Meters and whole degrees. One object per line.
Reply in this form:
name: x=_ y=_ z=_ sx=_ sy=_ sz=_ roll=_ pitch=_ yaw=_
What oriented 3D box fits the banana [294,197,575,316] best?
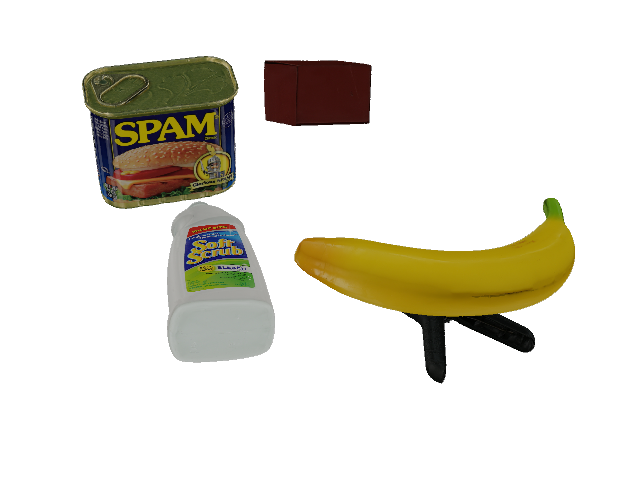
banana: x=0.081 y=0.015 z=0.612 sx=0.197 sy=0.037 sz=0.070 roll=-8 pitch=37 yaw=-33

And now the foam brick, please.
foam brick: x=-0.002 y=-0.125 z=0.905 sx=0.078 sy=0.051 sz=0.053 roll=-6 pitch=15 yaw=-33

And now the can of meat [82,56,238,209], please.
can of meat: x=-0.108 y=-0.073 z=0.738 sx=0.102 sy=0.084 sz=0.057 roll=-8 pitch=43 yaw=-12

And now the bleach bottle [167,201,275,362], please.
bleach bottle: x=-0.115 y=0.027 z=1.075 sx=0.102 sy=0.068 sz=0.251 roll=-2 pitch=28 yaw=-14

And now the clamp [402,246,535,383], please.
clamp: x=0.131 y=0.067 z=1.060 sx=0.120 sy=0.039 sz=0.171 roll=-4 pitch=44 yaw=-24
